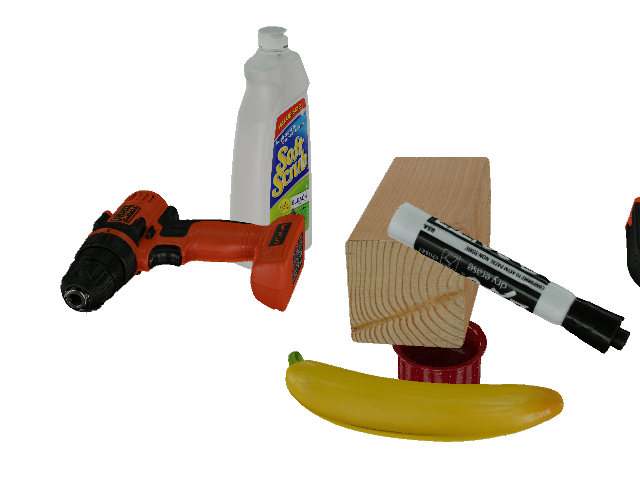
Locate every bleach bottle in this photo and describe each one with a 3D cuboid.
[{"bbox_3d":[-0.055,-0.100,1.141,0.068,0.251,0.102,20,32,36],"label":"bleach bottle"}]

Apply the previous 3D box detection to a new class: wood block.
[{"bbox_3d":[0.089,0.002,0.901,0.091,0.090,0.206,2,23,14],"label":"wood block"}]

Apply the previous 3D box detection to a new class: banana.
[{"bbox_3d":[0.054,0.101,0.697,0.198,0.037,0.069,8,33,23],"label":"banana"}]

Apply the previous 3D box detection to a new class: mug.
[{"bbox_3d":[0.127,0.127,1.079,0.093,0.081,0.117,20,39,33],"label":"mug"}]

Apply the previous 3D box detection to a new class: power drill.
[{"bbox_3d":[-0.114,0.015,0.931,0.188,0.057,0.184,8,29,9],"label":"power drill"}]

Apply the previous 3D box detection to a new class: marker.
[{"bbox_3d":[0.087,0.018,0.497,0.121,0.020,0.020,29,10,18],"label":"marker"}]

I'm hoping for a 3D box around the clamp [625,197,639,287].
[{"bbox_3d":[0.266,0.033,0.698,0.120,0.039,0.171,-2,45,-20],"label":"clamp"}]
